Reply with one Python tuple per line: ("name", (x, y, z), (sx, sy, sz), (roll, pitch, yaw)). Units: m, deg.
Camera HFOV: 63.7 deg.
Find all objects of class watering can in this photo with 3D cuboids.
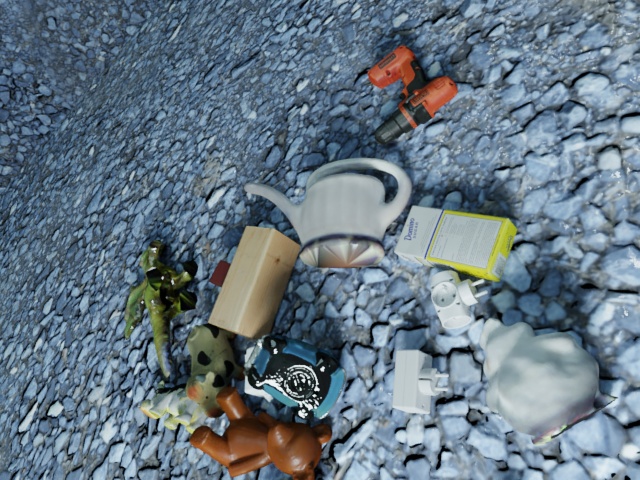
("watering can", (0.003, -0.049, 0.973), (0.346, 0.102, 0.229), (-7, 59, 20))

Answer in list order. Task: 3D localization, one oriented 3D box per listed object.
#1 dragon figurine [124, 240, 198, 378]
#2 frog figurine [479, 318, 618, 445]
("dragon figurine", (-0.400, 0.159, 1.225), (0.239, 0.121, 0.420), (-41, 41, 38))
("frog figurine", (0.260, 0.158, 0.643), (0.135, 0.122, 0.162), (-53, 52, 30))
